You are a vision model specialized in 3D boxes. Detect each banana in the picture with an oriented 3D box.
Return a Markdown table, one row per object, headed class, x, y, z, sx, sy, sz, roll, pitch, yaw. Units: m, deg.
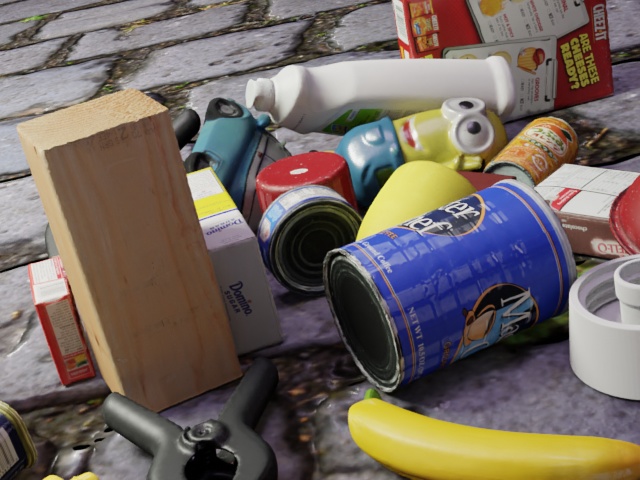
| class | x | y | z | sx | sy | sz | roll | pitch | yaw |
| --- | --- | --- | --- | --- | --- | --- | --- | --- | --- |
| banana | 0.085 | 0.117 | 0.614 | 0.198 | 0.037 | 0.069 | 9 | 33 | 40 |

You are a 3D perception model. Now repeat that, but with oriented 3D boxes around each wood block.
| class | x | y | z | sx | sy | sz | roll | pitch | yaw |
| --- | --- | --- | --- | --- | --- | --- | --- | --- | --- |
| wood block | -0.133 | 0.009 | 0.756 | 0.090 | 0.206 | 0.091 | -21 | 25 | -19 |

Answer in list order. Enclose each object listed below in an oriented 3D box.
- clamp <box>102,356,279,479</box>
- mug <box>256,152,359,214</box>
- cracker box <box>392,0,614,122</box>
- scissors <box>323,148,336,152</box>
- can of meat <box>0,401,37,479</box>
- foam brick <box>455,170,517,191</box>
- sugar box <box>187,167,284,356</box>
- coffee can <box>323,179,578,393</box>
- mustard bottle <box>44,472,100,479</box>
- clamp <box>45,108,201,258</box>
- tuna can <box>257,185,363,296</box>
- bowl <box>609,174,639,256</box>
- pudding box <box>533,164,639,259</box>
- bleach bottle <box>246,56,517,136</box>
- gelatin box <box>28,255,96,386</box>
| class | x | y | z | sx | sy | sz | roll | pitch | yaw |
| --- | --- | --- | --- | --- | --- | --- | --- | --- | --- |
| clamp | -0.081 | 0.132 | 0.665 | 0.120 | 0.039 | 0.171 | -14 | 24 | 1 |
| mug | -0.012 | -0.029 | 0.932 | 0.093 | 0.081 | 0.117 | -18 | 24 | -10 |
| cracker box | 0.192 | -0.211 | 1.130 | 0.213 | 0.164 | 0.072 | -15 | 26 | -5 |
| scissors | 0.036 | -0.103 | 1.151 | 0.096 | 0.016 | 0.201 | -3 | 26 | 22 |
| can of meat | -0.252 | 0.149 | 0.694 | 0.102 | 0.057 | 0.083 | 0 | 29 | 29 |
| foam brick | 0.120 | -0.023 | 0.888 | 0.078 | 0.053 | 0.051 | 9 | 32 | 38 |
| sugar box | -0.079 | 0.013 | 0.861 | 0.048 | 0.093 | 0.176 | -17 | 24 | -8 |
| coffee can | 0.087 | 0.029 | 0.726 | 0.140 | 0.103 | 0.103 | -22 | 25 | -19 |
| mustard bottle | -0.196 | 0.187 | 0.578 | 0.096 | 0.058 | 0.191 | 12 | 34 | 42 |
| clamp | -0.216 | -0.040 | 1.020 | 0.165 | 0.036 | 0.210 | -1 | 52 | 30 |
| tuna can | -0.006 | 0.001 | 0.857 | 0.086 | 0.086 | 0.034 | -18 | 26 | -12 |
| bowl | 0.291 | -0.027 | 0.756 | 0.162 | 0.055 | 0.162 | 0 | 35 | 0 |
| pudding box | 0.223 | -0.024 | 0.855 | 0.114 | 0.039 | 0.089 | 13 | 34 | 41 |
| bleach bottle | 0.055 | -0.137 | 1.024 | 0.250 | 0.068 | 0.103 | 1 | -26 | -21 |
| gelatin box | -0.203 | 0.062 | 0.840 | 0.030 | 0.073 | 0.089 | -17 | 23 | -12 |
